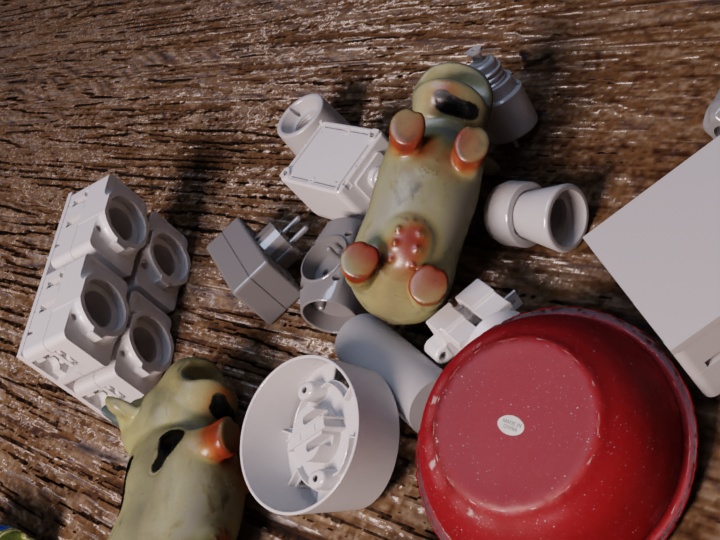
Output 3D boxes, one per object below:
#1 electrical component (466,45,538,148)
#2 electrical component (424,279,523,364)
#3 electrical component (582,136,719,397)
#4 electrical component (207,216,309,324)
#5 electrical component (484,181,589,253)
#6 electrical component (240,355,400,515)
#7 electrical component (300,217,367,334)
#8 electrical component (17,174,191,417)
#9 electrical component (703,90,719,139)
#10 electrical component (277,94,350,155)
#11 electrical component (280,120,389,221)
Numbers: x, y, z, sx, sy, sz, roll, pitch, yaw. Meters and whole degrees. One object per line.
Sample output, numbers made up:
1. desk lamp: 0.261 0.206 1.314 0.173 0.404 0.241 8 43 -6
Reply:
1. electrical component: 0.101 -0.129 0.792 0.040 0.078 0.040 -25 27 14
2. electrical component: 0.079 0.041 0.669 0.066 0.048 0.055 -39 32 -7
3. electrical component: 0.231 -0.028 0.577 0.186 0.060 0.105 -38 37 10
4. electrical component: -0.072 -0.013 0.867 0.076 0.047 0.083 -44 36 3
5. electrical component: 0.116 -0.036 0.709 0.055 0.045 0.045 9 62 48
6. electrical component: -0.023 0.104 0.674 0.099 0.064 0.099 -22 63 52
7. electrical component: 0.000 0.000 0.787 0.079 0.044 0.077 -14 46 36
8. electrical component: -0.211 0.019 0.922 0.060 0.105 0.186 -24 41 26
9. electrical component: 0.240 -0.107 0.667 0.035 0.035 0.061 11 61 49
10. electrical component: -0.039 -0.120 0.938 0.055 0.047 0.055 -26 40 24
11. electrical component: -0.004 -0.072 0.845 0.096 0.061 0.061 19 69 51
